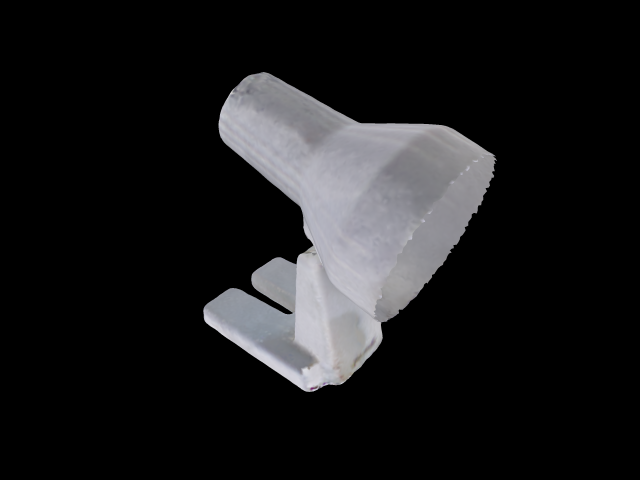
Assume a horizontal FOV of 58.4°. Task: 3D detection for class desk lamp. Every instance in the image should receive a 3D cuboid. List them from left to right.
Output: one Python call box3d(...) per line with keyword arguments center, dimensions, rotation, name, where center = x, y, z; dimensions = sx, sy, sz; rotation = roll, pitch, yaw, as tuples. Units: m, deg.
box3d(center=(0.004, 0.001, 0.400), dimensions=(0.202, 0.214, 0.118), rotation=(24, 41, 31), name="desk lamp")
